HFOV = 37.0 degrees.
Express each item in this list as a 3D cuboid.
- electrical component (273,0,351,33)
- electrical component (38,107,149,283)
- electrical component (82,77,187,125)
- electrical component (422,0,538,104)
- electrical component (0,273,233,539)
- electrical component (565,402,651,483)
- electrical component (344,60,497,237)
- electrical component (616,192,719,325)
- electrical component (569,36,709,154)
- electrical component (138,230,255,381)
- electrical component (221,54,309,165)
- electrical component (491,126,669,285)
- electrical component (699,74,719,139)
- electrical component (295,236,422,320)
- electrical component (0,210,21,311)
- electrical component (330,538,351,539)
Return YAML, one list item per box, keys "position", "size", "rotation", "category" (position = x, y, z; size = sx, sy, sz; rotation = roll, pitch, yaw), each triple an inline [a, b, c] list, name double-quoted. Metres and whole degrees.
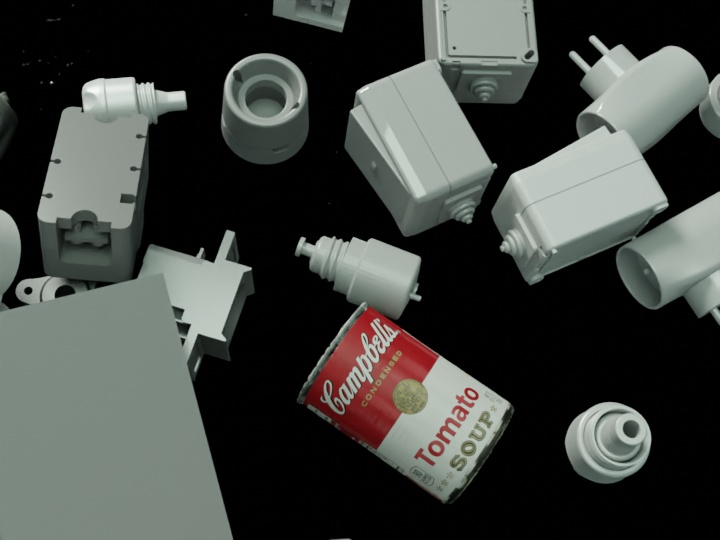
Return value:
- position: [-0.027, -0.209, 0.699]
  size: [0.056, 0.050, 0.089]
  rotation: [14, 70, -2]
  category: "electrical component"
- position: [-0.151, -0.041, 0.617]
  size: [0.050, 0.055, 0.089]
  rotation: [5, 50, -7]
  category: "electrical component"
- position: [-0.137, -0.101, 0.659]
  size: [0.061, 0.035, 0.035]
  rotation: [-7, 72, -10]
  category: "electrical component"
- position: [0.074, -0.145, 0.681]
  size: [0.062, 0.061, 0.096]
  rotation: [0, 71, -5]
  category: "electrical component"
- position: [-0.134, 0.106, 0.541]
  size: [0.105, 0.060, 0.186]
  rotation: [-15, 90, -27]
  category: "electrical component"
- position: [0.142, 0.095, 0.603]
  size: [0.043, 0.062, 0.043]
  rotation: [2, 71, -5]
  category: "electrical component"
- position: [0.036, -0.065, 0.649]
  size: [0.061, 0.061, 0.096]
  rotation: [-24, 75, -12]
  category: "electrical component"
- position: [0.210, 0.003, 0.652]
  size: [0.077, 0.044, 0.079]
  rotation: [-28, 76, -14]
  category: "electrical component"
- position: [0.169, -0.117, 0.690]
  size: [0.077, 0.043, 0.079]
  rotation: [-38, 78, -17]
  category: "electrical component"
- position: [-0.098, 0.017, 0.618]
  size: [0.064, 0.042, 0.081]
  rotation: [17, 69, 2]
  category: "electrical component"
- position: [-0.058, -0.099, 0.659]
  size: [0.055, 0.047, 0.055]
  rotation: [2, 71, -5]
  category: "electrical component"
- position: [0.123, -0.038, 0.648]
  size: [0.096, 0.061, 0.061]
  rotation: [-22, 74, -13]
  category: "electrical component"
- position: [0.248, -0.113, 0.690]
  size: [0.045, 0.055, 0.045]
  rotation: [2, 71, -5]
  category: "electrical component"
- position: [0.000, 0.000, 0.634]
  size: [0.078, 0.040, 0.040]
  rotation: [21, 70, 2]
  category: "electrical component"
- position: [-0.215, 0.034, 0.587]
  size: [0.052, 0.074, 0.138]
  rotation: [17, 92, 33]
  category: "electrical component"
- position: [0.006, 0.164, 0.579]
  size: [0.046, 0.040, 0.040]
  rotation: [0, 71, -11]
  category: "electrical component"
